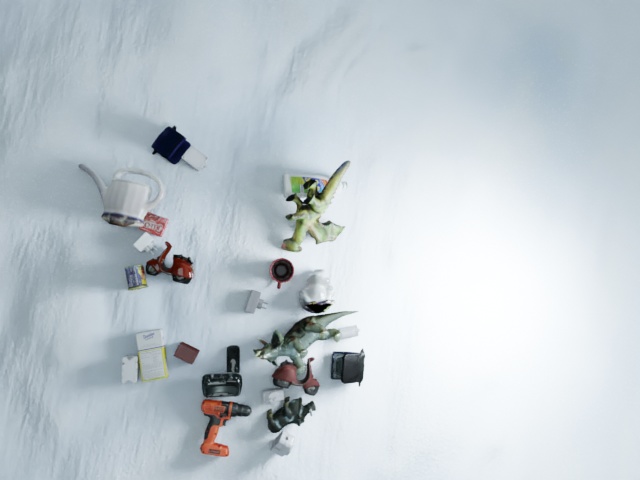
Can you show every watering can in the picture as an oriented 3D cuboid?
[{"bbox_3d":[-0.748,-0.165,1.904,0.348,0.103,0.227,10,78,5],"label":"watering can"}]

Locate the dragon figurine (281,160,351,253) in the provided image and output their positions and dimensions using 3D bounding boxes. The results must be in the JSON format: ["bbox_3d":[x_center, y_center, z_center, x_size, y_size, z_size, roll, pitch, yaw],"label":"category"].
[{"bbox_3d":[0.006,-0.099,1.976,0.410,0.124,0.238,-37,123,-1],"label":"dragon figurine"}]

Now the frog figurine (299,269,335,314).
[{"bbox_3d":[-0.015,0.195,1.967,0.137,0.120,0.163,-13,50,0],"label":"frog figurine"}]
